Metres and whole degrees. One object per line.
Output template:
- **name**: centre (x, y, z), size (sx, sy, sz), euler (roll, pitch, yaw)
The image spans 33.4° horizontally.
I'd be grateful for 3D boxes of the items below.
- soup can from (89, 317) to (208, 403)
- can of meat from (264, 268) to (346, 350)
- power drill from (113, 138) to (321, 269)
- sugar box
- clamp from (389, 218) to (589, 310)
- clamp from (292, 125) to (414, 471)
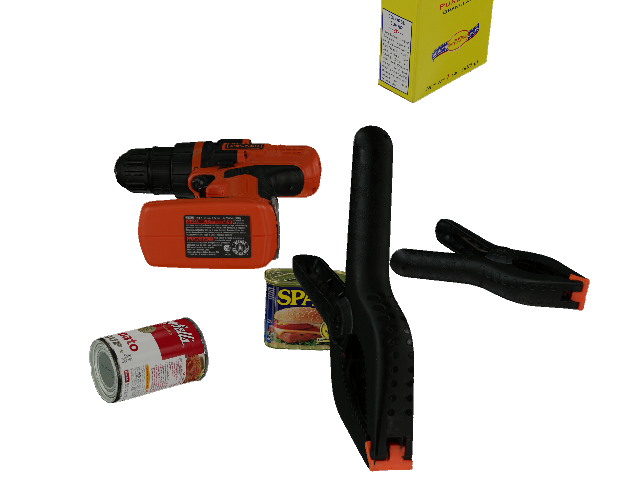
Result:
- **soup can**: centre (-0.175, 0.122, 1.086), size (0.102, 0.068, 0.069), euler (-11, 7, -35)
- **can of meat**: centre (-0.017, 0.081, 1.255), size (0.102, 0.084, 0.057), euler (2, 14, -3)
- **power drill**: centre (-0.095, -0.038, 0.883), size (0.184, 0.057, 0.187), euler (-1, 23, 4)
- **sugar box**: centre (0.091, -0.201, 0.804), size (0.093, 0.176, 0.048), euler (-33, 53, -31)
- **clamp**: centre (0.159, 0.021, 0.970), size (0.171, 0.039, 0.120), euler (16, 30, 15)
- **clamp**: centre (0.028, 0.043, 0.685), size (0.036, 0.210, 0.165), euler (1, -41, -19)
